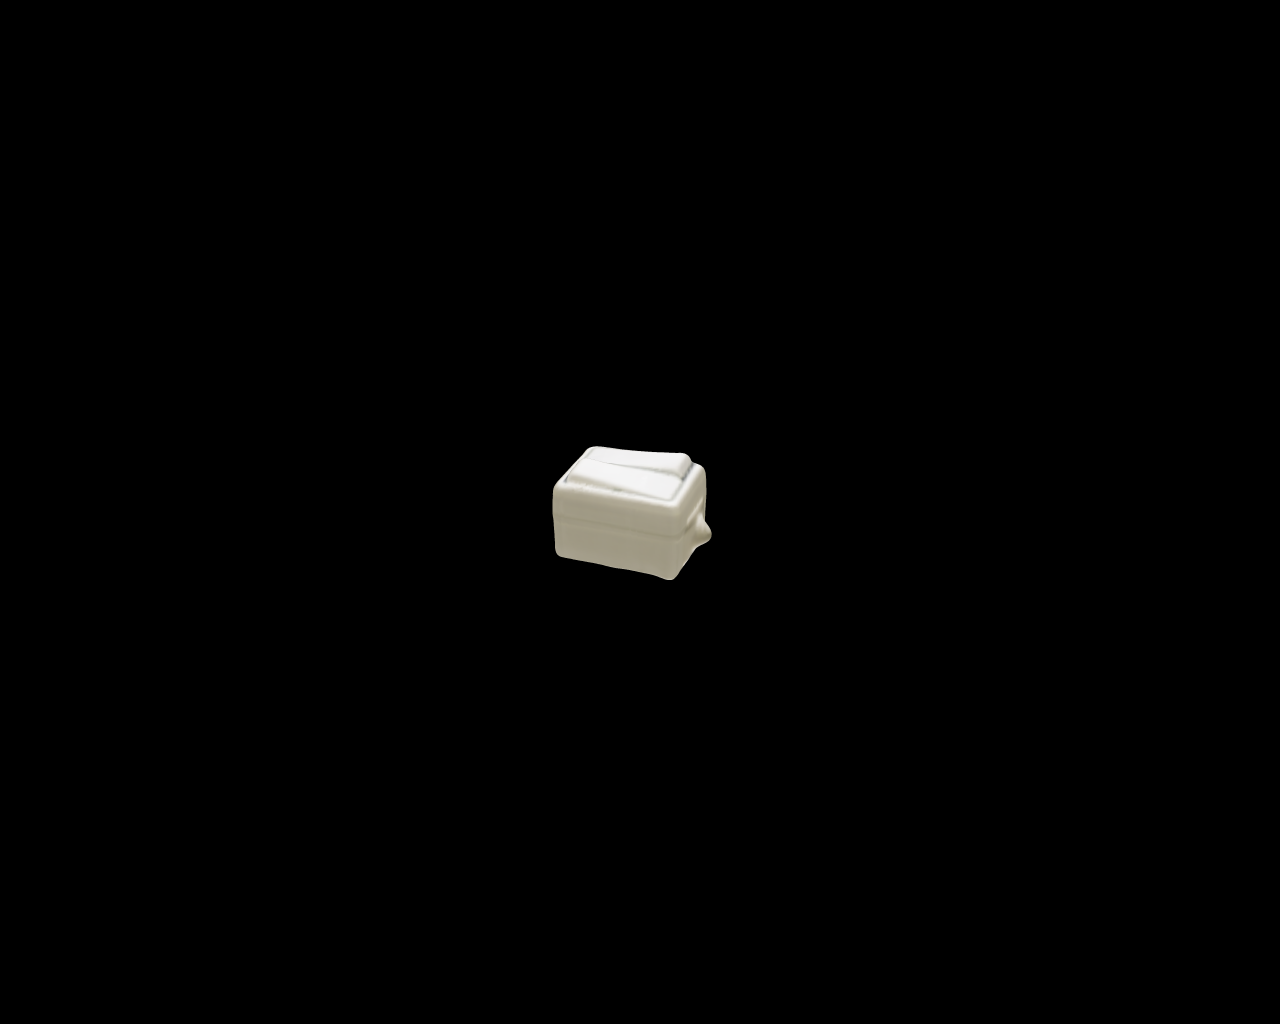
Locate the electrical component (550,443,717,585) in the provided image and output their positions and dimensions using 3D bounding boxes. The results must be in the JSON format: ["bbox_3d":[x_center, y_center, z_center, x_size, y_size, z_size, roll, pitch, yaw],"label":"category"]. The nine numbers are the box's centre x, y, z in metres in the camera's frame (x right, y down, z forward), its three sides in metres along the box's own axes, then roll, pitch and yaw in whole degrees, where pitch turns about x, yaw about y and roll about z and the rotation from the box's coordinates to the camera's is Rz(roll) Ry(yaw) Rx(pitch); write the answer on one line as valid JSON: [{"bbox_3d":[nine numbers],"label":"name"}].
[{"bbox_3d":[0.001,-0.003,0.650,0.096,0.061,0.062,11,32,18],"label":"electrical component"}]
